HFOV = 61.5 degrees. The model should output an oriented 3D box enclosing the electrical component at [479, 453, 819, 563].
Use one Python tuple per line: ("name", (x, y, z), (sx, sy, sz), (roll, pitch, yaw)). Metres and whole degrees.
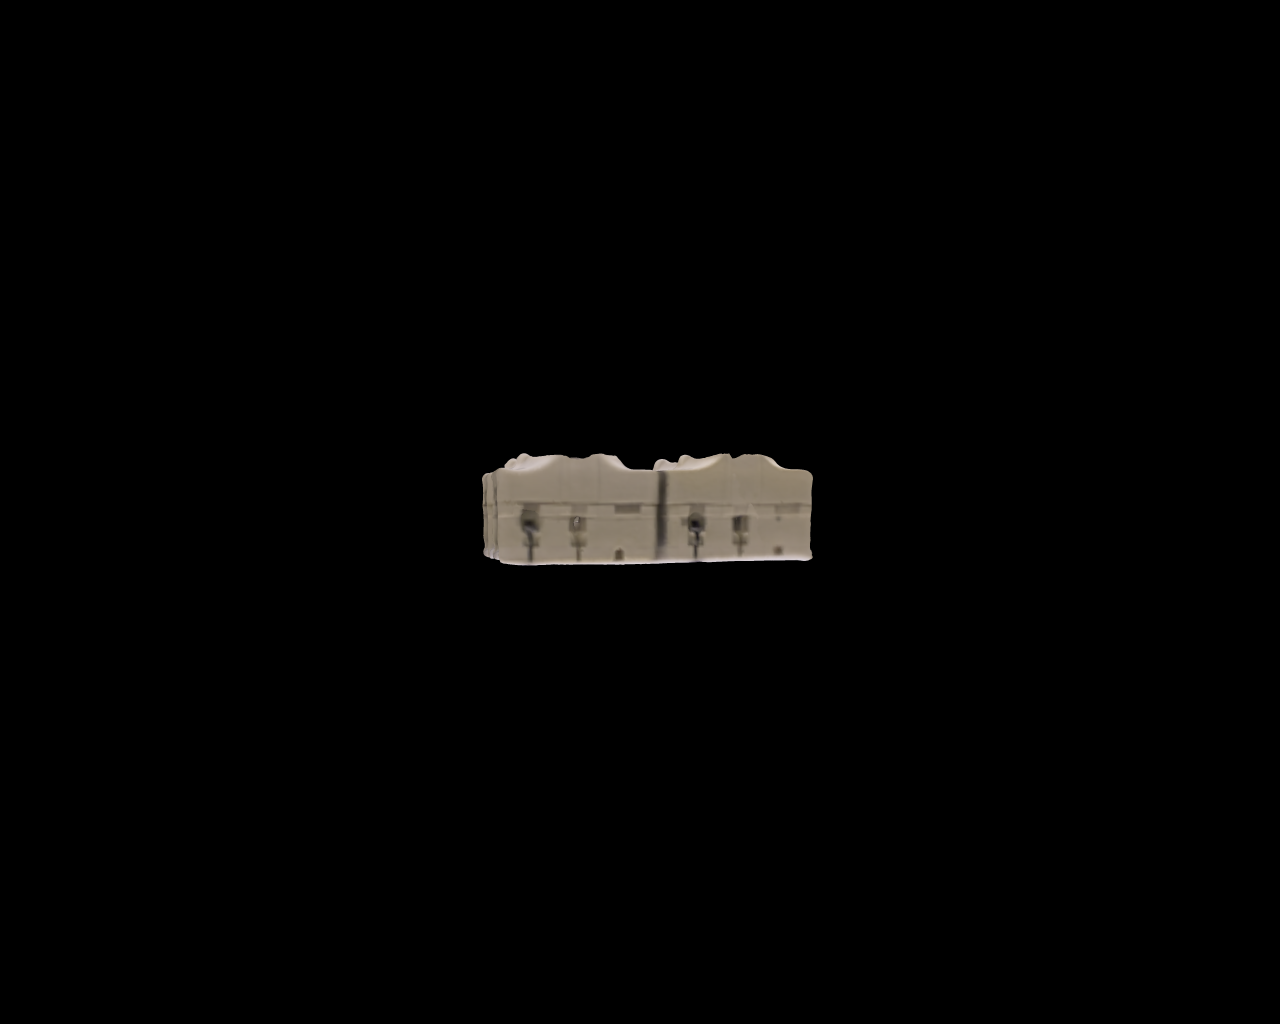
("electrical component", (0.001, -0.003, 0.650), (0.186, 0.060, 0.105), (0, 0, -13))
